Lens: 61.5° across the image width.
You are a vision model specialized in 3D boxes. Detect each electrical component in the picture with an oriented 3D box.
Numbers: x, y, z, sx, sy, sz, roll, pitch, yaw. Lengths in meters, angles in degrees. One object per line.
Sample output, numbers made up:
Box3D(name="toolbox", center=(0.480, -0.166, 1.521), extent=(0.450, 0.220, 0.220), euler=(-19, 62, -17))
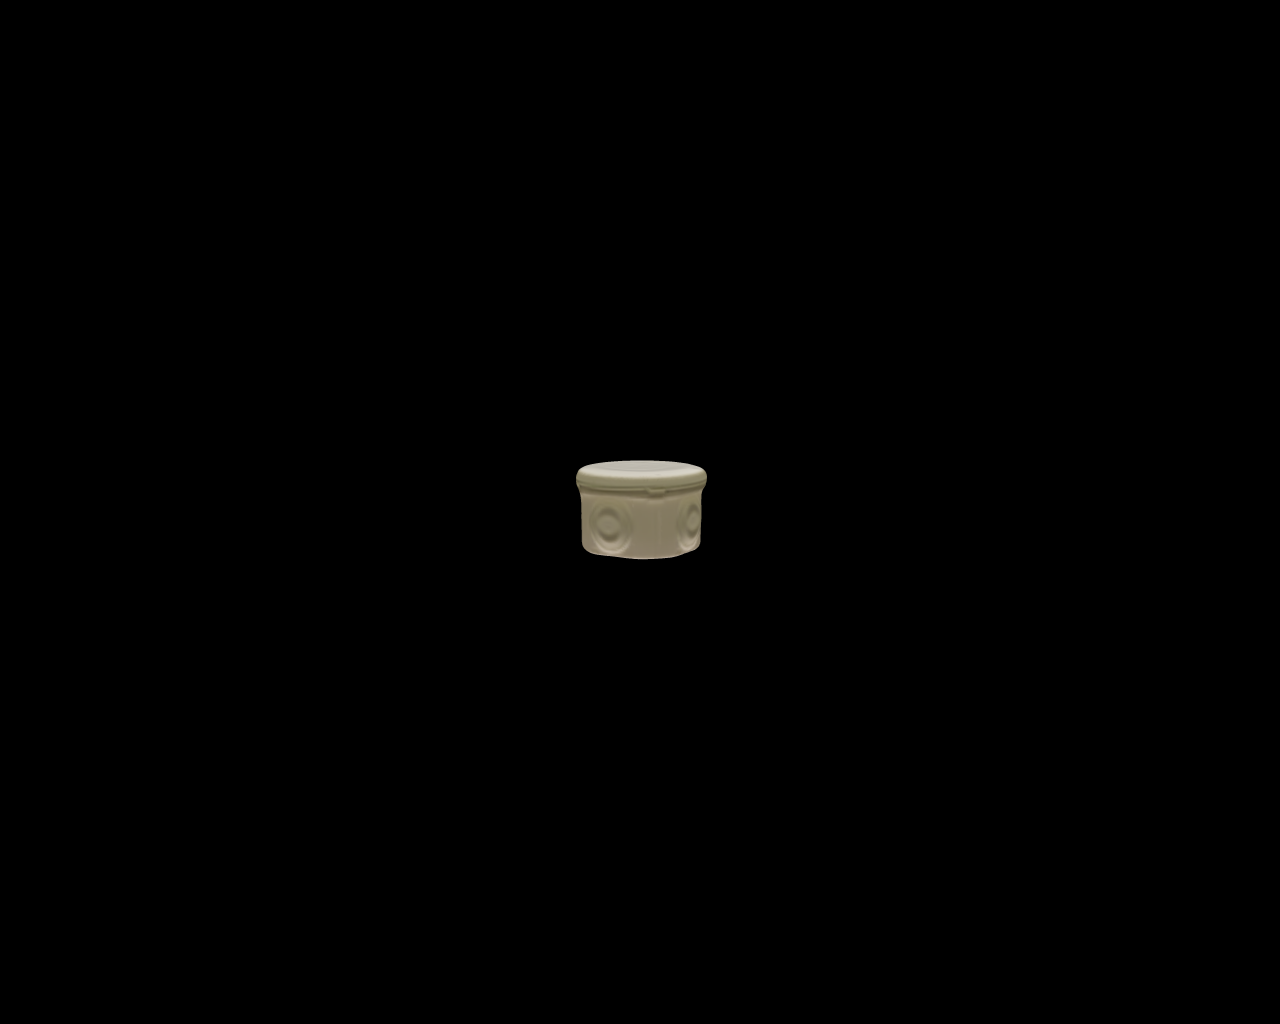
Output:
Box3D(name="electrical component", center=(0.001, -0.003, 0.650), extent=(0.080, 0.051, 0.080), euler=(0, 9, 0))
